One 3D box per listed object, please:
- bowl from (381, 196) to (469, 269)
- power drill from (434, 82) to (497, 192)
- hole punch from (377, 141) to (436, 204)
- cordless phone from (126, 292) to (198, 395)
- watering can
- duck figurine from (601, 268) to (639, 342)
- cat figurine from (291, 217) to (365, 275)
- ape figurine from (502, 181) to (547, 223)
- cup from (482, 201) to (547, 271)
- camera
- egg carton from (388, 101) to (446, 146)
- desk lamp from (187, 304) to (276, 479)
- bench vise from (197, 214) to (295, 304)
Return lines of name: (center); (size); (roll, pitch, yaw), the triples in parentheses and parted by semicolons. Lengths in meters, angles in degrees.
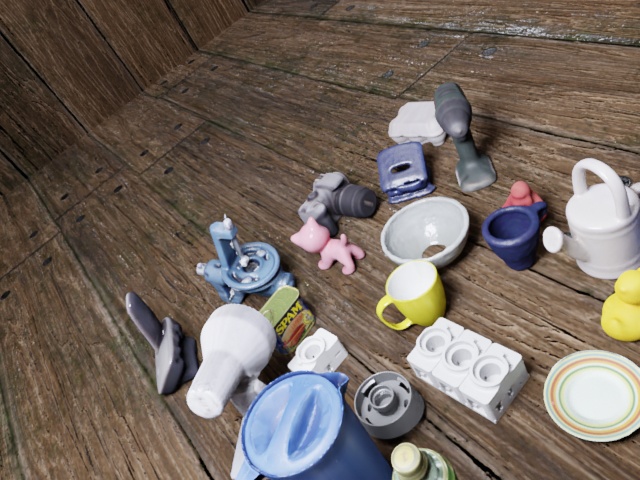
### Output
bowl: (0.201, 0.002, 1.055); (0.167, 0.075, 0.167); (-19, 39, 17)
power drill: (0.278, -0.201, 1.116); (0.075, 0.209, 0.229); (-20, 39, 16)
hole punch: (0.180, -0.145, 1.218); (0.108, 0.091, 0.101); (-15, 41, 21)
cordless phone: (-0.323, 0.197, 1.111); (0.094, 0.186, 0.147); (-32, 37, 0)
watering can: (0.414, -0.034, 0.847); (0.173, 0.195, 0.100); (-47, 40, -19)
duck figurine: (0.432, 0.083, 0.795); (0.105, 0.086, 0.077); (-44, 39, -15)
cat figurine: (0.011, 0.004, 1.148); (0.127, 0.118, 0.067); (5, 51, 38)
ape figurine: (0.356, -0.064, 1.006); (0.077, 0.092, 0.076); (6, 51, 39)
cup: (0.334, -0.004, 0.952); (0.118, 0.095, 0.091); (-36, 38, -6)
camera: (0.042, -0.083, 1.237); (0.136, 0.101, 0.143); (14, 57, 43)
egg carton: (0.238, -0.271, 1.337); (0.149, 0.070, 0.107); (8, 53, 40)
desk lamp: (-0.121, 0.237, 0.902); (0.117, 0.214, 0.203); (-15, 41, 21)
bench vise: (-0.180, 0.049, 1.146); (0.207, 0.220, 0.121); (-17, 40, 18)
